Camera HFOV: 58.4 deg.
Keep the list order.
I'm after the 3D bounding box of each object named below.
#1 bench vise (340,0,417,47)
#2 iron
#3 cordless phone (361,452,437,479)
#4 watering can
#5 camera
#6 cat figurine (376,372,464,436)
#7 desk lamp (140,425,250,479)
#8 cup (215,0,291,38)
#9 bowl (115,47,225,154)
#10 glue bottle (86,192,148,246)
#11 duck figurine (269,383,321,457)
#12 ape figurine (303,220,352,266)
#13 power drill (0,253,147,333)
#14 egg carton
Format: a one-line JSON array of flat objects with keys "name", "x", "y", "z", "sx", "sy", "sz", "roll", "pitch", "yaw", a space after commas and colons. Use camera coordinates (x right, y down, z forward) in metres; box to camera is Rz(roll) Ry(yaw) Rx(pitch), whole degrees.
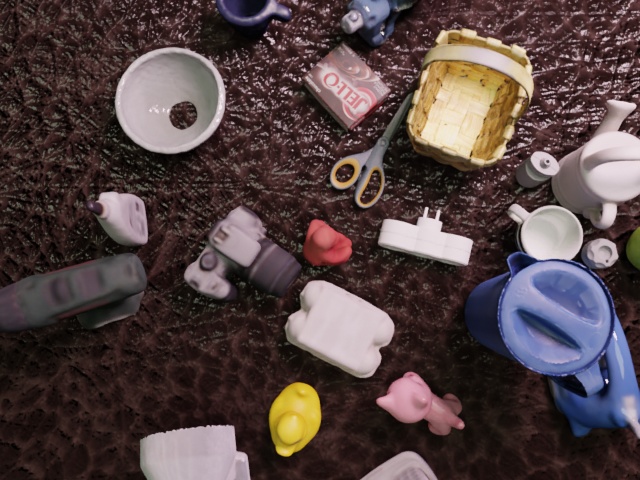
[{"name": "bench vise", "x": 0.122, "y": -0.384, "z": 0.829, "sx": 0.121, "sy": 0.220, "sz": 0.207, "roll": 27, "pitch": 85, "yaw": 5}, {"name": "iron", "x": 0.389, "y": 0.147, "z": 0.801, "sx": 0.118, "sy": 0.141, "sz": 0.258, "roll": -10, "pitch": 83, "yaw": 1}, {"name": "cordless phone", "x": 0.101, "y": 0.369, "z": 0.761, "sx": 0.147, "sy": 0.185, "sz": 0.094, "roll": -36, "pitch": 84, "yaw": -3}, {"name": "watering can", "x": 0.406, "y": -0.108, "z": 0.803, "sx": 0.101, "sy": 0.194, "sz": 0.173, "roll": -15, "pitch": 83, "yaw": 0}, {"name": "camera", "x": -0.108, "y": 0.039, "z": 0.846, "sx": 0.136, "sy": 0.101, "sz": 0.143, "roll": 34, "pitch": 85, "yaw": 5}, {"name": "cat figurine", "x": 0.144, "y": 0.234, "z": 0.809, "sx": 0.127, "sy": 0.118, "sz": 0.067, "roll": 27, "pitch": 85, "yaw": 4}, {"name": "desk lamp", "x": -0.153, "y": 0.334, "z": 0.757, "sx": 0.118, "sy": 0.213, "sz": 0.203, "roll": -10, "pitch": 83, "yaw": 1}, {"name": "cup", "x": -0.097, "y": -0.354, "z": 0.894, "sx": 0.117, "sy": 0.095, "sz": 0.092, "roll": 21, "pitch": 84, "yaw": 4}, {"name": "bowl", "x": -0.224, "y": -0.206, "z": 0.890, "sx": 0.167, "sy": 0.075, "sz": 0.167, "roll": 0, "pitch": 83, "yaw": 2}, {"name": "glue bottle", "x": -0.294, "y": -0.036, "z": 0.823, "sx": 0.037, "sy": 0.173, "sz": 0.078, "roll": -7, "pitch": 83, "yaw": 1}, {"name": "duck figurine", "x": -0.038, "y": 0.262, "z": 0.826, "sx": 0.077, "sy": 0.086, "sz": 0.105, "roll": 17, "pitch": 84, "yaw": 4}, {"name": "ape figurine", "x": 0.008, "y": 0.003, "z": 0.852, "sx": 0.076, "sy": 0.092, "sz": 0.078, "roll": -26, "pitch": 83, "yaw": -1}, {"name": "power drill", "x": -0.340, "y": 0.083, "z": 0.793, "sx": 0.229, "sy": 0.208, "sz": 0.075, "roll": -20, "pitch": 83, "yaw": -1}, {"name": "egg carton", "x": 0.030, "y": 0.130, "z": 0.848, "sx": 0.150, "sy": 0.069, "sz": 0.107, "roll": 26, "pitch": 85, "yaw": 4}]
